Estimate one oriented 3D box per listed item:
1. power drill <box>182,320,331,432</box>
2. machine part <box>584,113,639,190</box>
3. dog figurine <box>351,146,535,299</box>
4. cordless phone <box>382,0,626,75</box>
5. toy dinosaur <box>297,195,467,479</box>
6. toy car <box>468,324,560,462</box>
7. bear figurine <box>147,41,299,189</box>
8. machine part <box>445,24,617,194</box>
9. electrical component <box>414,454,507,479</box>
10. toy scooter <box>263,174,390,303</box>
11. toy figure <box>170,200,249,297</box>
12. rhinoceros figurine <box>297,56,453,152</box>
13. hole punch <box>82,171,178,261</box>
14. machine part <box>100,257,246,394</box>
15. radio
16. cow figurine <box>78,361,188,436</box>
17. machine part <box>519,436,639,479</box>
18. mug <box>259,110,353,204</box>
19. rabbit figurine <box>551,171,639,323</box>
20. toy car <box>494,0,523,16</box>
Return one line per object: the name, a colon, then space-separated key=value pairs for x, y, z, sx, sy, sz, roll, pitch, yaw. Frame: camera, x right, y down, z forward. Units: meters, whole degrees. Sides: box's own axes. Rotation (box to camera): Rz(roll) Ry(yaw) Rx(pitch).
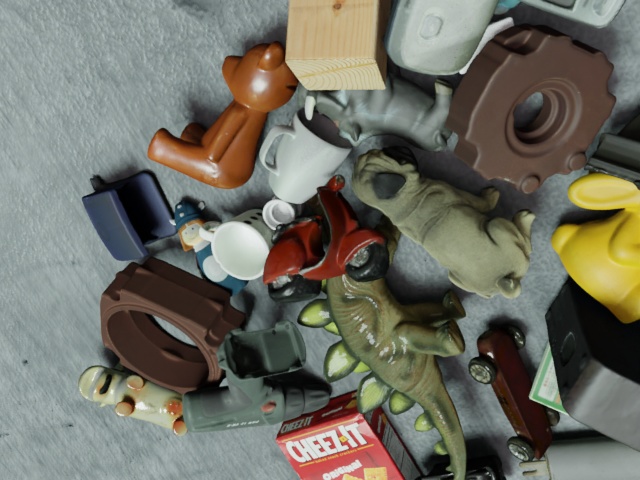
power drill: x=-0.075 y=0.198 z=0.759 sx=0.232 sy=0.086 sz=0.207 roll=-5 pitch=146 yaw=-19
machine part: x=0.348 y=-0.114 z=0.564 sx=0.139 sy=0.084 sz=0.039 roll=-46 pitch=127 yaw=-6
dog figurine: x=0.130 y=-0.018 z=0.605 sx=0.190 sy=0.172 sz=0.121 roll=18 pitch=110 yaw=-28
cordless phone: x=0.164 y=-0.208 z=0.490 sx=0.184 sy=0.089 sz=0.146 roll=25 pitch=125 yaw=10
toy dinosaur: x=0.097 y=0.133 z=0.722 sx=0.198 sy=0.105 sz=0.471 roll=-35 pitch=84 yaw=28
toy car: x=0.266 y=0.211 z=0.738 sx=0.053 sy=0.089 sz=0.202 roll=-7 pitch=117 yaw=53
bear figurine: x=-0.109 y=-0.165 z=0.662 sx=0.132 sy=0.120 sz=0.195 roll=28 pitch=115 yaw=6
machine part: x=0.228 y=-0.138 z=0.581 sx=0.179 sy=0.056 sz=0.179 roll=-6 pitch=122 yaw=-10
electrical component: x=0.205 y=0.363 z=0.797 sx=0.134 sy=0.114 sz=0.058 roll=-18 pitch=71 yaw=17
toy scooter: x=-0.001 y=-0.002 z=0.657 sx=0.184 sy=0.075 sz=0.135 roll=-21 pitch=72 yaw=35
toy figure: x=-0.163 y=0.010 z=0.785 sx=0.064 sy=0.058 sz=0.154 roll=-38 pitch=102 yaw=-20
rhinoceros figurine: x=0.068 y=-0.162 z=0.639 sx=0.190 sy=0.073 sz=0.112 roll=18 pitch=116 yaw=5
hole punch: x=-0.290 y=-0.028 z=0.785 sx=0.116 sy=0.092 sz=0.142 roll=-16 pitch=111 yaw=24
machine part: x=-0.224 y=0.138 z=0.808 sx=0.201 sy=0.087 sz=0.201 roll=25 pitch=132 yaw=4
radio: x=0.337 y=0.133 z=0.607 sx=0.131 sy=0.229 sz=0.073 roll=23 pitch=114 yaw=7
cow figurine: x=-0.304 y=0.256 z=0.899 sx=0.195 sy=0.127 sz=0.085 roll=21 pitch=75 yaw=-12
machine part: x=0.407 y=0.312 z=0.748 sx=0.243 sy=0.079 sz=0.079 roll=-13 pitch=108 yaw=18
mug: x=-0.027 y=-0.099 z=0.676 sx=0.081 sy=0.109 sz=0.107 roll=54 pitch=126 yaw=32
rabbit figurine: x=0.358 y=-0.021 z=0.599 sx=0.162 sy=0.122 sz=0.173 roll=50 pitch=139 yaw=16
toy car: x=0.197 y=-0.308 z=0.529 sx=0.109 sy=0.103 sz=0.161 roll=36 pitch=118 yaw=-3
